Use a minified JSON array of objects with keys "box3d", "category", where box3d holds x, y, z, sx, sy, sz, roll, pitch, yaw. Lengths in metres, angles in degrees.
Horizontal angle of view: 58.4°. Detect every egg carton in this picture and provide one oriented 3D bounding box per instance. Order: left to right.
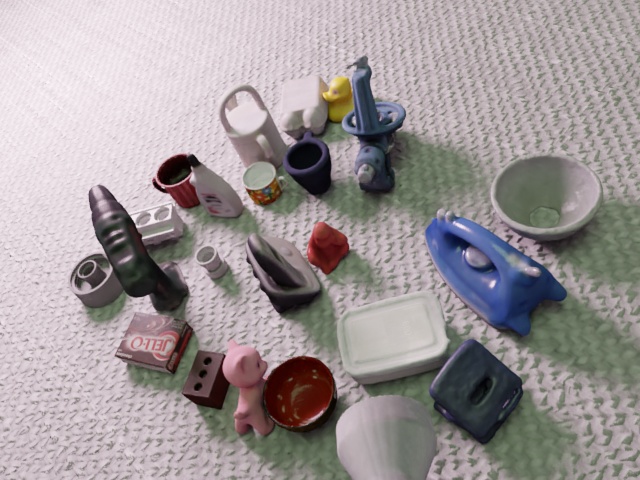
[{"box3d":[-0.033,-0.290,1.238,0.107,0.070,0.150,-9,54,13],"category":"egg carton"}]

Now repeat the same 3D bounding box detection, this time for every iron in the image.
[{"box3d":[0.242,0.020,0.877,0.119,0.142,0.257,-40,53,-11],"category":"iron"}]

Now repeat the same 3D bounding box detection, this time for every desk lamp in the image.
[{"box3d":[0.099,0.313,0.674,0.118,0.214,0.203,-16,52,8],"category":"desk lamp"}]

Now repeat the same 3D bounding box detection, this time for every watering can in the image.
[{"box3d":[-0.149,-0.235,1.159,0.172,0.194,0.101,25,67,32],"category":"watering can"}]

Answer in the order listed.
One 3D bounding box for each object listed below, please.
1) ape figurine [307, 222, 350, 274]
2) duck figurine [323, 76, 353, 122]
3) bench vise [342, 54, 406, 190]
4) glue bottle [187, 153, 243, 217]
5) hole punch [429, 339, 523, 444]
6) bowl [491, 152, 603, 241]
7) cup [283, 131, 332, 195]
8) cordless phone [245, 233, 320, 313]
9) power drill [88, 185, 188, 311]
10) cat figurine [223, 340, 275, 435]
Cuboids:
[{"box3d":[0.009,0.004,1.001,0.077,0.092,0.076,-15,53,9],"category":"ape figurine"},{"box3d":[0.054,-0.307,1.209,0.104,0.086,0.077,-24,52,2],"category":"duck figurine"},{"box3d":[0.101,-0.209,1.038,0.121,0.220,0.207,-16,52,8],"category":"bench vise"},{"box3d":[-0.214,-0.107,1.104,0.078,0.173,0.037,0,56,19],"category":"glue bottle"},{"box3d":[0.217,0.206,0.786,0.100,0.091,0.109,32,71,34],"category":"hole punch"},{"box3d":[0.365,-0.058,0.933,0.167,0.075,0.167,-9,54,13],"category":"bowl"},{"box3d":[-0.015,-0.144,1.111,0.091,0.095,0.117,-8,54,14],"category":"cup"},{"box3d":[-0.081,0.025,0.958,0.094,0.185,0.147,-34,52,-6],"category":"cordless phone"},{"box3d":[-0.326,0.030,1.024,0.075,0.209,0.229,-33,52,-5],"category":"power drill"},{"box3d":[-0.113,0.220,0.874,0.067,0.118,0.128,-8,54,14],"category":"cat figurine"}]
